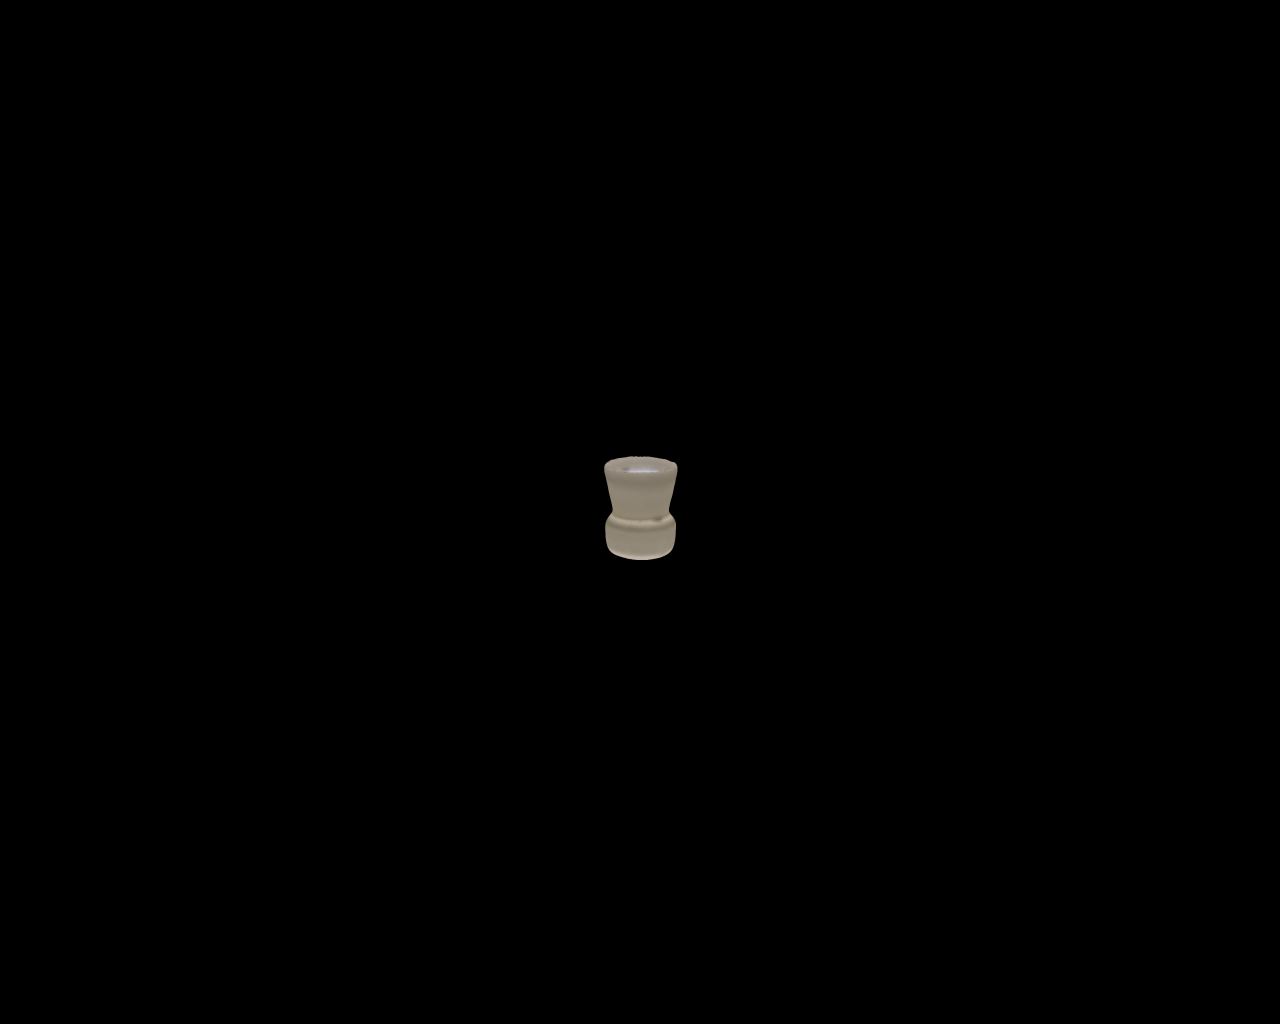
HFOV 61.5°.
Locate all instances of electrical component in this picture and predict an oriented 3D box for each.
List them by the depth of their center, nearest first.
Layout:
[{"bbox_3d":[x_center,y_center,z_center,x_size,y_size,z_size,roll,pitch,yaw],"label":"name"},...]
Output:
[{"bbox_3d":[0.001,-0.003,0.650,0.045,0.055,0.045,0,17,0],"label":"electrical component"}]
